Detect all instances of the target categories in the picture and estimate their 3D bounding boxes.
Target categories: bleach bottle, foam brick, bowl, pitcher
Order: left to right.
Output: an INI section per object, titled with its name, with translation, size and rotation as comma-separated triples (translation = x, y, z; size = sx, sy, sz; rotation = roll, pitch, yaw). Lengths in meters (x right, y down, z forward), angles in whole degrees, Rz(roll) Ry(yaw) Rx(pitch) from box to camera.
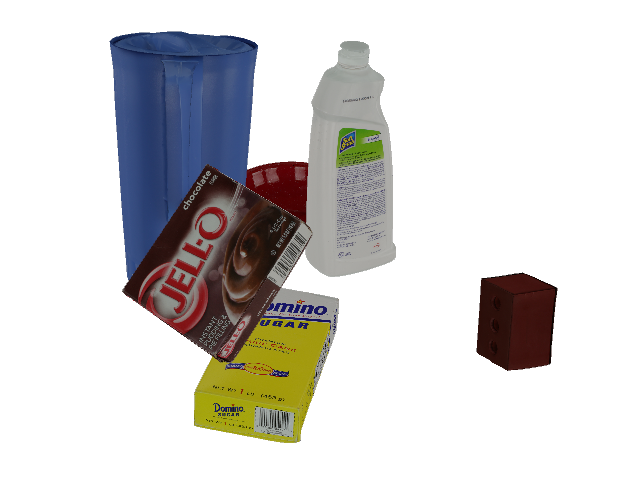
[pitcher]
translation = -0.128, -0.068, 0.993
size = 0.145, 0.243, 0.148
rotation = 17, 24, 36
[bowl]
translation = -0.042, -0.038, 1.335
size = 0.162, 0.055, 0.162
rotation = -1, 32, 1
[bleach bottle]
translation = 0.036, -0.087, 1.124
size = 0.102, 0.251, 0.068
rotation = -16, 35, -28
[foam brick]
translation = 0.183, 0.075, 0.998
size = 0.051, 0.078, 0.053
rotation = -8, 18, -27

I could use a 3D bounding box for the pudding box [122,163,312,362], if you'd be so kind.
[pudding box]
translation = -0.072, 0.016, 0.754
size = 0.090, 0.113, 0.039
rotation = 31, -7, 23

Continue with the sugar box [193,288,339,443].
[sugar box]
translation = -0.044, 0.105, 0.961
size = 0.093, 0.048, 0.176
rotation = 9, 33, 7
